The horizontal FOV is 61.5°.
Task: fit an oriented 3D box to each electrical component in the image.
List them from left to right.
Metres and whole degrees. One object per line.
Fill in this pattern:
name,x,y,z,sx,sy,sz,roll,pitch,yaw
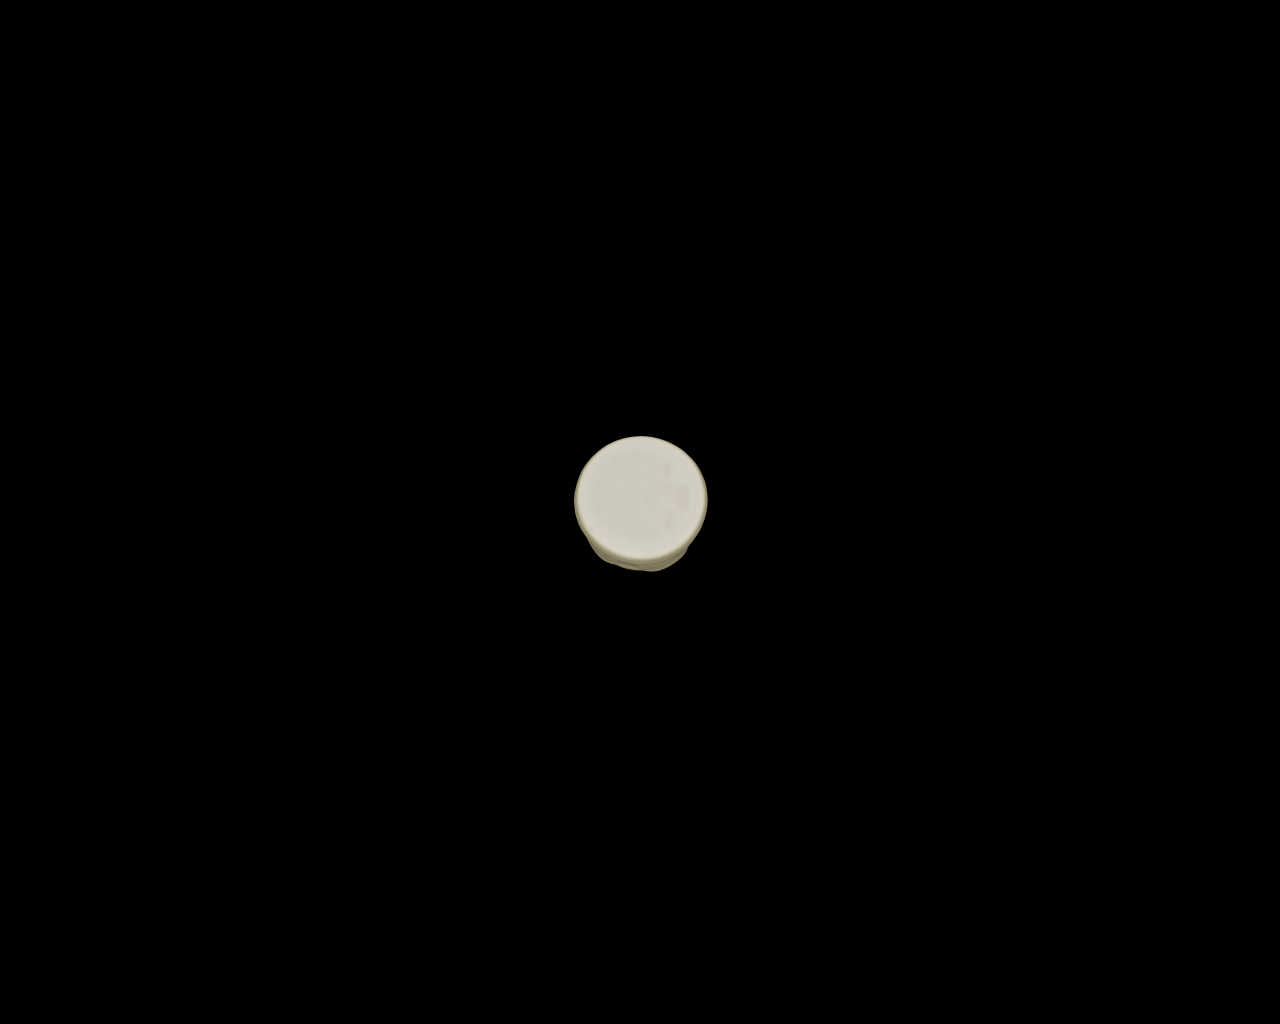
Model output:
electrical component,0.001,-0.003,0.650,0.080,0.080,0.051,0,-16,0
